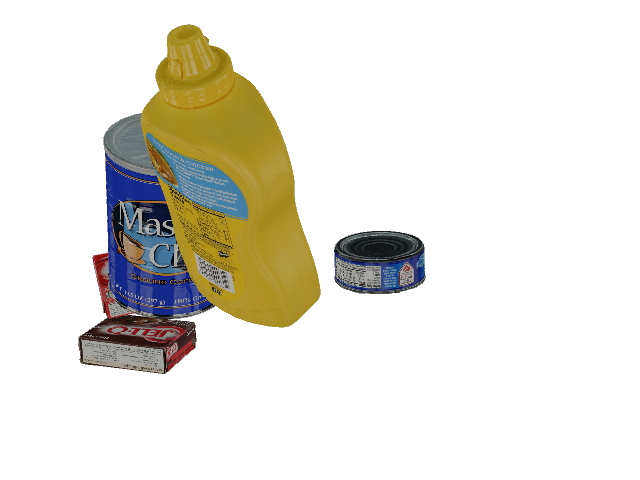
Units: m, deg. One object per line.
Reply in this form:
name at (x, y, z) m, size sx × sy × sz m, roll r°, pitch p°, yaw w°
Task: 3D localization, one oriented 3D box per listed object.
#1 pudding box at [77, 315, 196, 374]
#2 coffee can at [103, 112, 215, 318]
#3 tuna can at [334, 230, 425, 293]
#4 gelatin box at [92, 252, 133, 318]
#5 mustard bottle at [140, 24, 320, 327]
pudding box at (-0.216, 0.121, 1.264) m, size 0.114 × 0.039 × 0.090 m, roll 3°, pitch 14°, yaw 16°
coffee can at (-0.125, -0.022, 0.877) m, size 0.103 × 0.140 × 0.103 m, roll 4°, pitch 32°, yaw -3°
tuna can at (0.055, 0.019, 0.997) m, size 0.086 × 0.034 × 0.086 m, roll -2°, pitch 19°, yaw 1°
gelatin box at (-0.183, 0.037, 1.089) m, size 0.089 × 0.030 × 0.073 m, roll -12°, pitch 41°, yaw -12°
mustard bottle at (-0.056, -0.038, 0.611) m, size 0.096 × 0.191 × 0.058 m, roll 29°, pitch 57°, yaw 34°
